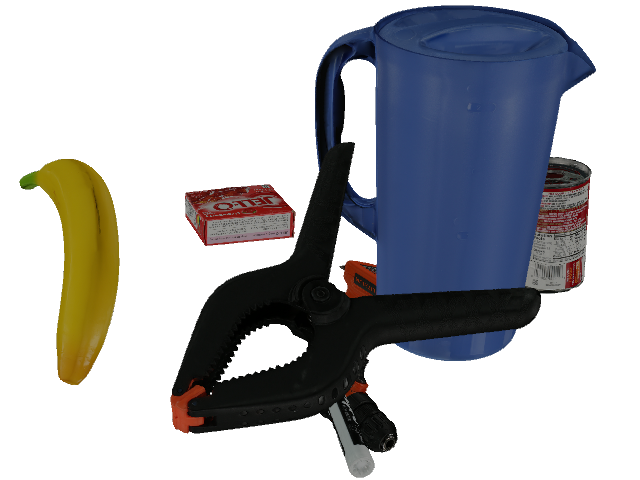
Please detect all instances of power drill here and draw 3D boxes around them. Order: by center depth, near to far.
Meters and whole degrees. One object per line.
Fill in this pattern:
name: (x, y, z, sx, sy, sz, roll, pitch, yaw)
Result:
power drill: (0.051, 0.131, 1.245, 0.057, 0.188, 0.185, 13, 14, -41)

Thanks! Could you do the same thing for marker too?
marker: (0.017, 0.134, 0.813, 0.020, 0.020, 0.121, 0, 28, -14)

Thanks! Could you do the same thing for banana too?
banana: (-0.165, 0.005, 0.728, 0.037, 0.198, 0.070, 18, -55, -37)

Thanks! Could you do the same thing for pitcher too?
pitcher: (0.088, -0.040, 0.769, 0.144, 0.243, 0.149, -17, 33, -32)

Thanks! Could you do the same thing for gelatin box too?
gelatin box: (-0.076, -0.025, 1.006, 0.089, 0.030, 0.073, -7, 25, -19)

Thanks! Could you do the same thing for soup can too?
soup can: (0.197, -0.013, 0.924, 0.068, 0.102, 0.068, -3, 24, 1)

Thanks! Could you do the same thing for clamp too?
clamp: (-0.004, 0.031, 0.601, 0.209, 0.165, 0.036, -29, -32, -23)
